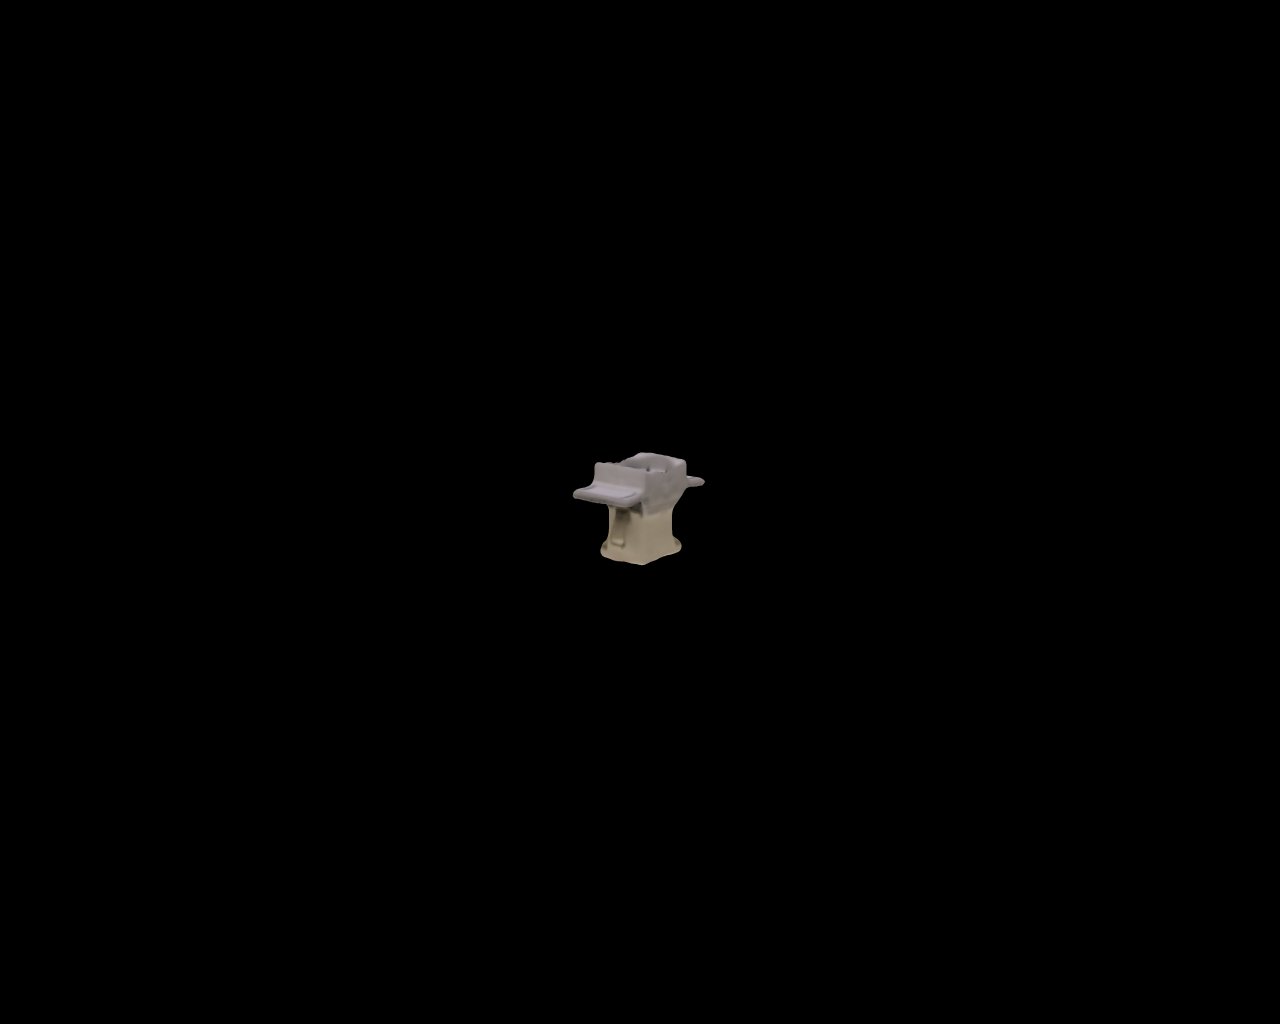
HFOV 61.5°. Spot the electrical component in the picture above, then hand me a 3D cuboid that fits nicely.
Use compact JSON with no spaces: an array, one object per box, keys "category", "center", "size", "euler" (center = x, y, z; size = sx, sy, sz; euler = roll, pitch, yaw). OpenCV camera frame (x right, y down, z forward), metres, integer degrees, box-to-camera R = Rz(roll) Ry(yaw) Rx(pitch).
[{"category":"electrical component","center":[0.001,-0.003,0.650],"size":[0.042,0.063,0.081],"euler":[11,17,38]}]
